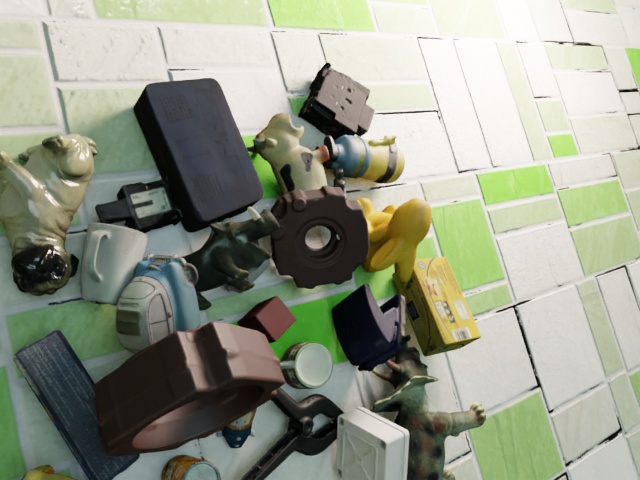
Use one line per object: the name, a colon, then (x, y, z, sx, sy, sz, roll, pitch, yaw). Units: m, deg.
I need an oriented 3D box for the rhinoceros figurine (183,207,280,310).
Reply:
rhinoceros figurine: (-0.143, 0.025, 0.813, 0.190, 0.073, 0.112, -32, 68, -1)

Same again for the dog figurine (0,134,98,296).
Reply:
dog figurine: (-0.357, -0.037, 0.735, 0.172, 0.121, 0.190, -28, 105, -30)

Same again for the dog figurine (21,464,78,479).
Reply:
dog figurine: (-0.257, 0.358, 0.629, 0.219, 0.191, 0.108, 26, 57, -5)

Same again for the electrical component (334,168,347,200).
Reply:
electrical component: (0.036, -0.081, 0.982, 0.021, 0.093, 0.063, -3, 45, 0)

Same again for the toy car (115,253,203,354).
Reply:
toy car: (-0.221, 0.103, 0.726, 0.103, 0.109, 0.161, -25, 116, -62)

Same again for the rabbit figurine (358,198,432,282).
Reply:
rabbit figurine: (0.126, -0.013, 0.953, 0.122, 0.173, 0.162, 24, 61, -27)

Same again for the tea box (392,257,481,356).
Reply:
tea box: (0.215, 0.121, 1.003, 0.098, 0.068, 0.170, -2, 60, -32)

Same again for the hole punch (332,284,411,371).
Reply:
hole punch: (0.081, 0.146, 0.907, 0.092, 0.142, 0.116, 24, 47, -24)

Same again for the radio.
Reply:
radio: (-0.191, -0.140, 0.864, 0.131, 0.073, 0.229, -22, 90, -34)

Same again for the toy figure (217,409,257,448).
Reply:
toy figure: (-0.125, 0.233, 0.807, 0.064, 0.057, 0.154, -4, 77, 8)

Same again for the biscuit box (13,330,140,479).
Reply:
biscuit box: (-0.316, 0.218, 0.696, 0.063, 0.059, 0.202, -32, 93, -33)

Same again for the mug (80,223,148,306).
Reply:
mug: (-0.290, 0.035, 0.739, 0.081, 0.109, 0.107, 7, 80, -3)

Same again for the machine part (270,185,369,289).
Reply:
machine part: (-0.002, -0.003, 0.890, 0.179, 0.056, 0.179, -3, 109, -10)

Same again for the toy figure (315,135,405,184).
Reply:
toy figure: (0.079, -0.151, 1.020, 0.180, 0.082, 0.089, -3, 89, -35)

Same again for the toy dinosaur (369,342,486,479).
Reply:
toy dinosaur: (0.163, 0.377, 0.904, 0.192, 0.131, 0.404, 9, 77, -13)

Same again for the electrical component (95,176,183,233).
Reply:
electrical component: (-0.273, -0.045, 0.802, 0.119, 0.048, 0.074, -24, 89, -32)

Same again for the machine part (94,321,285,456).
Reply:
machine part: (-0.164, 0.190, 0.689, 0.087, 0.201, 0.201, 62, 13, 24)

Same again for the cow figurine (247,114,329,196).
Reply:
cow figurine: (-0.048, -0.122, 0.932, 0.127, 0.085, 0.194, -16, 93, -20)

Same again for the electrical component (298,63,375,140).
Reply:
electrical component: (0.039, -0.257, 1.039, 0.134, 0.058, 0.115, 27, 66, -21)
